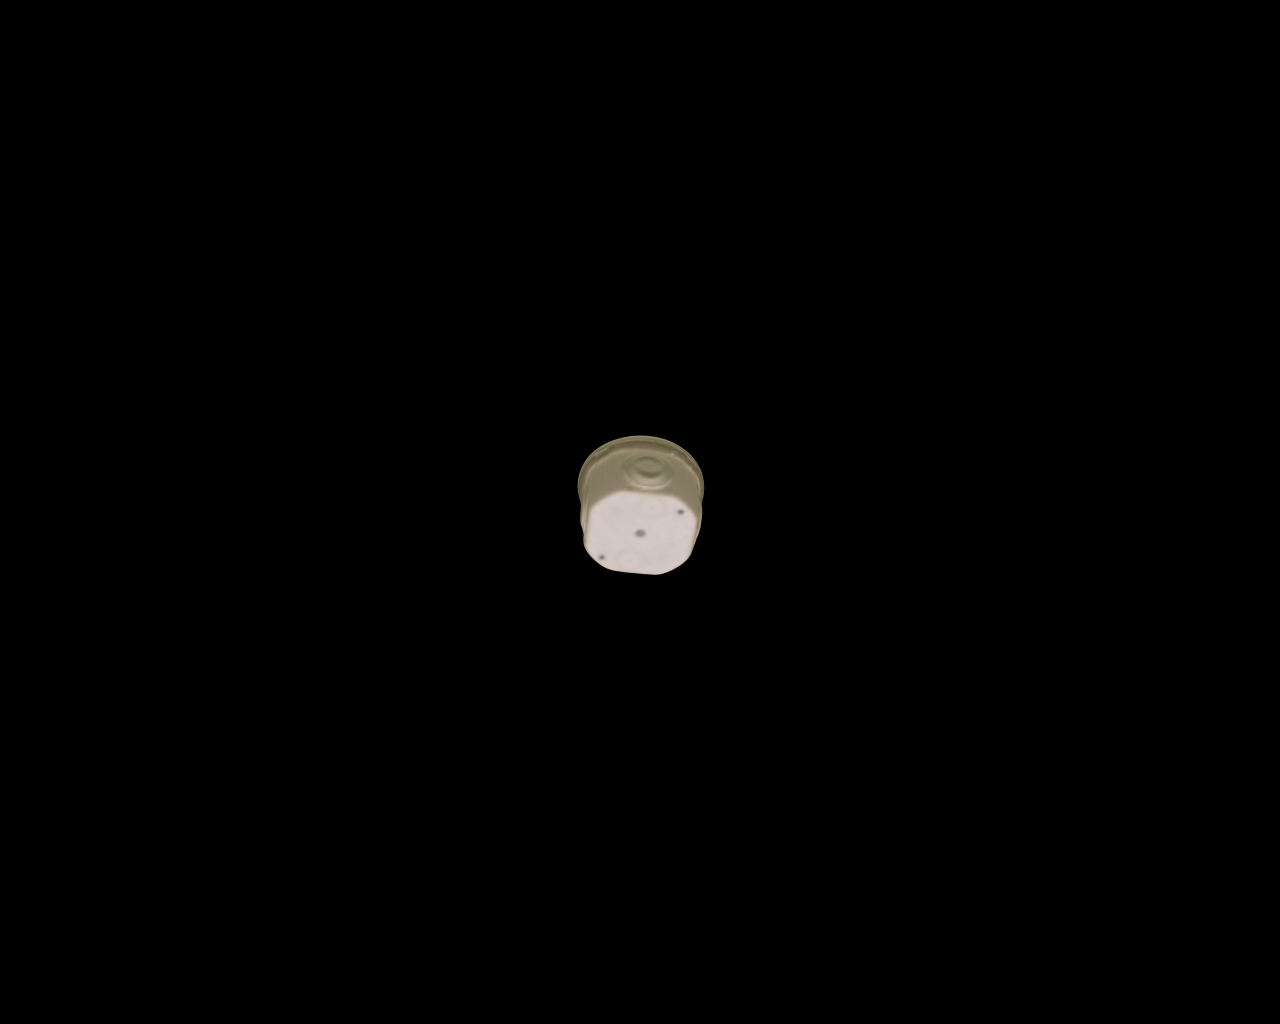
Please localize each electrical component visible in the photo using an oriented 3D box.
[{"bbox_3d":[0.001,-0.003,0.650,0.080,0.080,0.051,0,40,0],"label":"electrical component"}]
